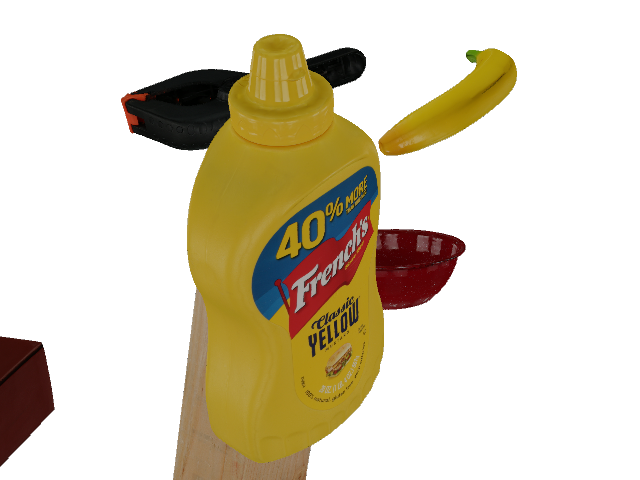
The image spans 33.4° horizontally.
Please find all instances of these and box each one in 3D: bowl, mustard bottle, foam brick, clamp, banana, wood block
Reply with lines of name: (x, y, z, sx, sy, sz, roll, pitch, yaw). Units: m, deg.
bowl: (0.068, 0.032, 1.090, 0.162, 0.055, 0.162, -3, 13, 0)
mustard bottle: (-0.013, 0.001, 0.457, 0.058, 0.192, 0.096, 29, 48, 34)
foam brick: (-0.212, 0.102, 0.667, 0.053, 0.051, 0.078, 6, 29, 21)
clamp: (-0.047, -0.098, 0.736, 0.171, 0.039, 0.120, 5, 33, 13)
banana: (0.122, -0.122, 0.916, 0.070, 0.037, 0.197, -14, 21, 40)
wood block: (-0.062, 0.133, 0.958, 0.090, 0.206, 0.090, 19, 17, 38)
